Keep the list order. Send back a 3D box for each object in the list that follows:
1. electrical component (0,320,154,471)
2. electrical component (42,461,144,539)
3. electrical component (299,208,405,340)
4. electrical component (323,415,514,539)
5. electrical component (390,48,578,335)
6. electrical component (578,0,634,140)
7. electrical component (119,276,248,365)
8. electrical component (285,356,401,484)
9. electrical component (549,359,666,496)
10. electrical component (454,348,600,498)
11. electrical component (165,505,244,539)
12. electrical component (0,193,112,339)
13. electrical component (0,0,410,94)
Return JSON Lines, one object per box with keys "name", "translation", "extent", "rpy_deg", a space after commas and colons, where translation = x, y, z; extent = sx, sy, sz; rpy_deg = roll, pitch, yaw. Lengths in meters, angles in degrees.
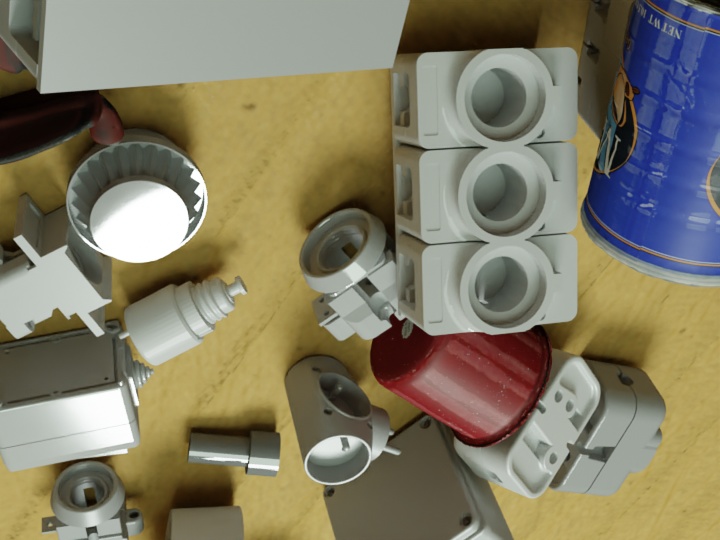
{"name": "electrical component", "translation": [-0.172, 0.078, 0.654], "extent": [0.096, 0.061, 0.061], "rpy_deg": [-10, 127, -8]}
{"name": "electrical component", "translation": [-0.181, 0.161, 0.723], "extent": [0.066, 0.048, 0.055], "rpy_deg": [-6, 134, -11]}
{"name": "electrical component", "translation": [0.000, 0.000, 0.648], "extent": [0.078, 0.058, 0.057], "rpy_deg": [-34, 129, 10]}
{"name": "electrical component", "translation": [0.039, 0.176, 0.753], "extent": [0.109, 0.108, 0.056], "rpy_deg": [-37, 128, 13]}
{"name": "electrical component", "translation": [0.069, -0.045, 0.593], "extent": [0.089, 0.062, 0.150], "rpy_deg": [-5, 102, -14]}
{"name": "electrical component", "translation": [0.159, -0.118, 0.606], "extent": [0.050, 0.055, 0.089], "rpy_deg": [-5, 126, -12]}
{"name": "electrical component", "translation": [-0.105, 0.026, 0.649], "extent": [0.078, 0.040, 0.040], "rpy_deg": [-27, 127, 5]}
{"name": "electrical component", "translation": [-0.007, 0.102, 0.707], "extent": [0.079, 0.077, 0.044], "rpy_deg": [23, 116, -28]}
{"name": "electrical component", "translation": [0.176, 0.116, 0.781], "extent": [0.059, 0.053, 0.095], "rpy_deg": [10, 121, -22]}
{"name": "electrical component", "translation": [0.110, 0.098, 0.729], "extent": [0.095, 0.059, 0.053], "rpy_deg": [-54, 129, -19]}
{"name": "electrical component", "translation": [-0.118, 0.216, 0.743], "extent": [0.060, 0.108, 0.108], "rpy_deg": [6, 123, -12]}
{"name": "electrical component", "translation": [-0.180, 0.003, 0.611], "extent": [0.064, 0.042, 0.081], "rpy_deg": [-25, 127, 8]}
{"name": "electrical component", "translation": [-0.063, -0.147, 0.486], "extent": [0.186, 0.060, 0.105], "rpy_deg": [-12, 131, -36]}
